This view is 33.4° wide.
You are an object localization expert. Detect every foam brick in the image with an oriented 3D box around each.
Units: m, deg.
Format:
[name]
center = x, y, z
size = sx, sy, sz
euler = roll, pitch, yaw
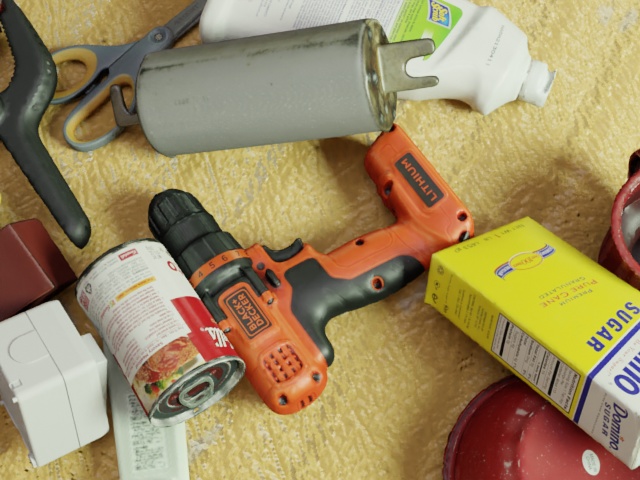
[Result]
[foam brick]
center = -0.212, 0.028, 0.712
size = 0.078, 0.051, 0.053
euler = -33, 90, 9

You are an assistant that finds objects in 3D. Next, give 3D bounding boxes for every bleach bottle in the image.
[bleach bottle]
center = 0.046, -0.145, 0.780
size = 0.251, 0.068, 0.102
euler = 21, 78, 8

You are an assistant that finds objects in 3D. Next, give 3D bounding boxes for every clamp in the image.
[clamp]
center = -0.231, -0.084, 0.776
size = 0.164, 0.036, 0.210
euler = 5, 74, 8

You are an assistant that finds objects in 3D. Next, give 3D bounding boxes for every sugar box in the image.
[sugar box]
center = 0.156, 0.055, 0.654
size = 0.093, 0.048, 0.176
euler = -21, 41, -32

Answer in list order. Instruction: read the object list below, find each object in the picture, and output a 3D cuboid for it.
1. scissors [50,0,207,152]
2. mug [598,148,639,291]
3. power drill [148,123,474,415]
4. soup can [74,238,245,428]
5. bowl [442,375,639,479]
[scissors]
center = -0.143, -0.156, 0.819
size = 0.096, 0.016, 0.201
euler = 28, 72, 14
[mug]
center = 0.226, -0.005, 0.702
size = 0.093, 0.081, 0.117
euler = -15, 68, -3
[power drill]
center = -0.005, 0.001, 0.729
size = 0.187, 0.057, 0.184
euler = -34, 70, -8
[soup can]
center = -0.102, 0.058, 0.673
size = 0.068, 0.068, 0.102
euler = -33, 67, -10
[bowl]
center = 0.158, 0.143, 0.646
size = 0.162, 0.055, 0.162
euler = 3, 61, -5
